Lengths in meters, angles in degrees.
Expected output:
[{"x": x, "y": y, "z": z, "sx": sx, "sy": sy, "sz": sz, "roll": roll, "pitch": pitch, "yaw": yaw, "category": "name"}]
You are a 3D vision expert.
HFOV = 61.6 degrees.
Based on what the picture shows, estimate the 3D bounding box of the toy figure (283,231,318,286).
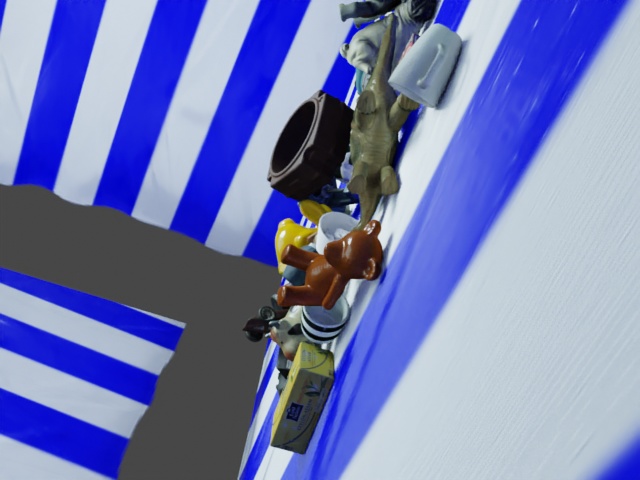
[{"x": -0.011, "y": 0.027, "z": 1.077, "sx": 0.154, "sy": 0.064, "sz": 0.058, "roll": -51, "pitch": 22, "yaw": -11, "category": "toy figure"}]

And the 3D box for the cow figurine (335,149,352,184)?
[{"x": 0.081, "y": -0.218, "z": 1.322, "sx": 0.068, "sy": 0.098, "sz": 0.167, "roll": 11, "pitch": -83, "yaw": -89, "category": "cow figurine"}]

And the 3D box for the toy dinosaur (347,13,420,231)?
[{"x": 0.103, "y": -0.215, "z": 0.986, "sx": 0.198, "sy": 0.105, "sz": 0.471, "roll": 173, "pitch": 111, "yaw": -85, "category": "toy dinosaur"}]

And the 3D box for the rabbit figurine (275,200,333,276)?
[{"x": -0.002, "y": -0.004, "z": 1.171, "sx": 0.121, "sy": 0.173, "sz": 0.162, "roll": 16, "pitch": -113, "yaw": -59, "category": "rabbit figurine"}]

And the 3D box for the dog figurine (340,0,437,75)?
[{"x": 0.144, "y": -0.457, "z": 1.145, "sx": 0.121, "sy": 0.172, "sz": 0.190, "roll": -97, "pitch": 17, "yaw": -52, "category": "dog figurine"}]

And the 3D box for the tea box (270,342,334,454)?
[{"x": -0.032, "y": 0.285, "z": 0.971, "sx": 0.098, "sy": 0.068, "sz": 0.169, "roll": -94, "pitch": 21, "yaw": -73, "category": "tea box"}]

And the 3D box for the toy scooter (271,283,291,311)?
[{"x": -0.034, "y": 0.118, "z": 1.259, "sx": 0.135, "sy": 0.075, "sz": 0.184, "roll": -30, "pitch": -4, "yaw": -28, "category": "toy scooter"}]

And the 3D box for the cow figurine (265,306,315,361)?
[{"x": -0.030, "y": 0.151, "z": 1.072, "sx": 0.085, "sy": 0.127, "sz": 0.195, "roll": 110, "pitch": 177, "yaw": -53, "category": "cow figurine"}]

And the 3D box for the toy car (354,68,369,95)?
[{"x": 0.139, "y": -0.396, "z": 1.321, "sx": 0.161, "sy": 0.109, "sz": 0.103, "roll": 101, "pitch": 165, "yaw": -56, "category": "toy car"}]

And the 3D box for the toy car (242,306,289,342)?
[{"x": -0.070, "y": 0.175, "z": 1.153, "sx": 0.089, "sy": 0.202, "sz": 0.053, "roll": -52, "pitch": 55, "yaw": 40, "category": "toy car"}]

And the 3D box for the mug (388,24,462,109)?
[{"x": 0.161, "y": -0.260, "z": 0.787, "sx": 0.107, "sy": 0.081, "sz": 0.109, "roll": -62, "pitch": 2, "yaw": 9, "category": "mug"}]

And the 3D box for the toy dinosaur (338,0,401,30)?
[{"x": 0.141, "y": -0.556, "z": 1.196, "sx": 0.405, "sy": 0.192, "sz": 0.131, "roll": -67, "pitch": -41, "yaw": -63, "category": "toy dinosaur"}]

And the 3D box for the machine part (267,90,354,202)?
[{"x": -0.025, "y": -0.198, "z": 1.133, "sx": 0.201, "sy": 0.087, "sz": 0.201, "roll": -27, "pitch": 42, "yaw": 53, "category": "machine part"}]

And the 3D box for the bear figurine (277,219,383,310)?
[{"x": 0.018, "y": 0.041, "z": 0.886, "sx": 0.196, "sy": 0.132, "sz": 0.120, "roll": 130, "pitch": 148, "yaw": -59, "category": "bear figurine"}]

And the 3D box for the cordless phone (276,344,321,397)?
[{"x": -0.053, "y": 0.311, "z": 1.139, "sx": 0.147, "sy": 0.089, "sz": 0.184, "roll": -86, "pitch": 4, "yaw": -65, "category": "cordless phone"}]

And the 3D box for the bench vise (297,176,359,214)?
[{"x": 0.025, "y": -0.102, "z": 1.273, "sx": 0.241, "sy": 0.223, "sz": 0.129, "roll": 1, "pitch": 58, "yaw": 51, "category": "bench vise"}]
